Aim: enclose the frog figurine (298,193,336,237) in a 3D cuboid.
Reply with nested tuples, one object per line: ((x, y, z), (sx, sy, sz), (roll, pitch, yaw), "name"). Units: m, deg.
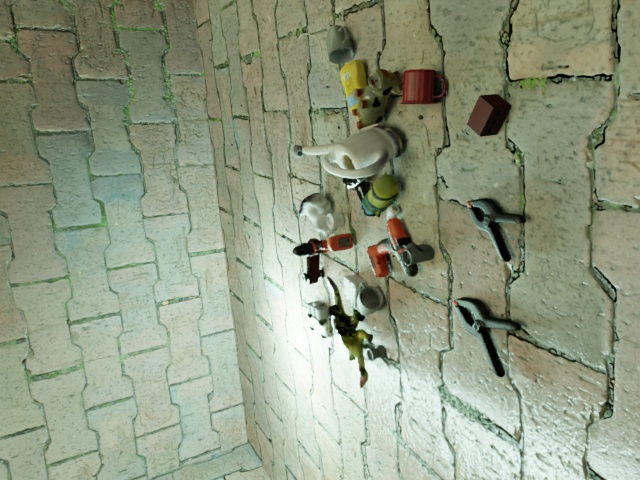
((0.006, -0.098, 1.946), (0.160, 0.125, 0.134), (35, 132, 7), "frog figurine")

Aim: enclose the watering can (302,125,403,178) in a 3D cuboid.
((0.097, -0.266, 1.515), (0.352, 0.226, 0.102), (39, 152, 54), "watering can")

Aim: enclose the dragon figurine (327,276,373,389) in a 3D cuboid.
((0.097, 0.350, 1.902), (0.420, 0.122, 0.237), (-113, 18, -44), "dragon figurine")
